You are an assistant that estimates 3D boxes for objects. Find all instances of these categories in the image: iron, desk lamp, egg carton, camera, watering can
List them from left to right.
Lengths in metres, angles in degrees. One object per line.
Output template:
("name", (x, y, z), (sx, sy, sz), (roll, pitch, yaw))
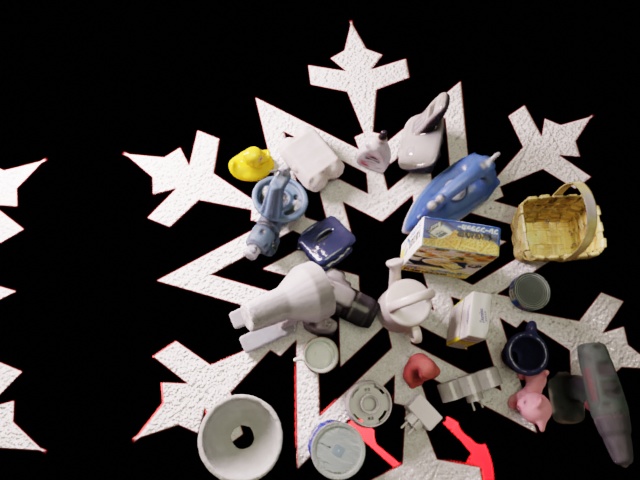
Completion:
("desk lamp", (-0.079, 0.141, 1.154), (0.203, 0.213, 0.118), (-24, 78, -10))
("egg carton", (-0.022, -0.187, 1.324), (0.107, 0.069, 0.150), (-38, 80, -13))
("camera", (0.050, 0.147, 1.221), (0.137, 0.101, 0.143), (26, 74, 3))
("watering can", (0.176, 0.126, 1.188), (0.101, 0.194, 0.173), (-37, 80, -13))
("iron", (0.298, -0.107, 1.289), (0.258, 0.141, 0.118), (-37, 80, -13))

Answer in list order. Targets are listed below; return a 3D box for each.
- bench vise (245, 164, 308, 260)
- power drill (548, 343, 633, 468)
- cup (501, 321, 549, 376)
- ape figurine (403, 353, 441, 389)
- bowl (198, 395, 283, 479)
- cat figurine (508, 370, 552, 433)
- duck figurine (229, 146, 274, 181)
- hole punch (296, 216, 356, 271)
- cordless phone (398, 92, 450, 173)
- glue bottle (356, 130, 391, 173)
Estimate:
("bench vise", (-0.089, -0.058, 1.205), (0.121, 0.219, 0.207), (8, 74, -2))
("power drill", (0.544, 0.327, 1.154), (0.075, 0.208, 0.229), (-2, 75, -5))
("cup", (0.431, 0.234, 1.230), (0.091, 0.095, 0.118), (17, 74, 1))
("ape figurine", (0.217, 0.275, 1.203), (0.078, 0.092, 0.076), (7, 74, -2))
("bowl", (-0.157, 0.396, 1.150), (0.167, 0.074, 0.167), (1, 74, -4))
("cat figurine", (0.449, 0.329, 1.193), (0.067, 0.117, 0.128), (23, 74, 2))
("duck figurine", (-0.157, -0.181, 1.303), (0.104, 0.086, 0.077), (-10, 75, -7))
("hole punch", (0.012, 0.005, 1.262), (0.109, 0.091, 0.101), (-36, 80, -13))
("cordless phone", (0.244, -0.242, 1.300), (0.094, 0.185, 0.147), (10, 74, -1))
("glue bottle", (0.129, -0.206, 1.287), (0.078, 0.173, 0.037), (18, 74, 1))
